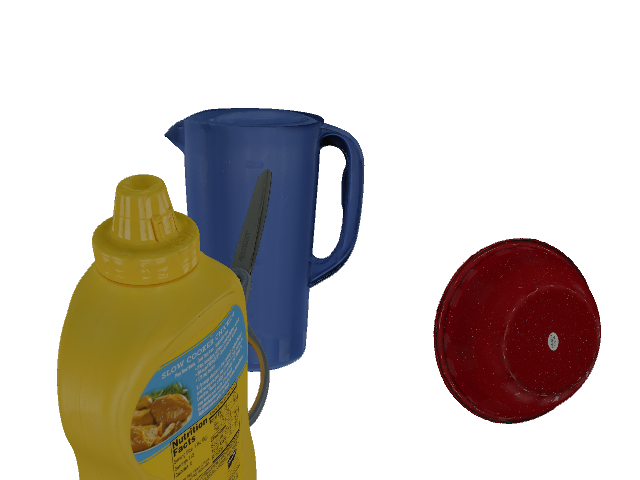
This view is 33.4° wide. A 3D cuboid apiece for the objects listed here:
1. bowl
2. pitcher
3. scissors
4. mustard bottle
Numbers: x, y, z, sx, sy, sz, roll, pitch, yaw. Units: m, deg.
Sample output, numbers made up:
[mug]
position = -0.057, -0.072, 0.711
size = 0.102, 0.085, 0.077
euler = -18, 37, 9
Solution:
[bowl]
position = 0.178, 0.080, 0.895
size = 0.161, 0.162, 0.055
euler = 0, 4, -22
[pitcher]
position = -0.055, -0.004, 1.016
size = 0.144, 0.243, 0.149
euler = -10, 18, -38
[scissors]
position = -0.076, 0.038, 0.735
size = 0.096, 0.202, 0.016
euler = -6, -32, 2
[mustard bottle]
position = -0.066, 0.062, 0.444
size = 0.058, 0.192, 0.096
euler = 17, 34, 27
